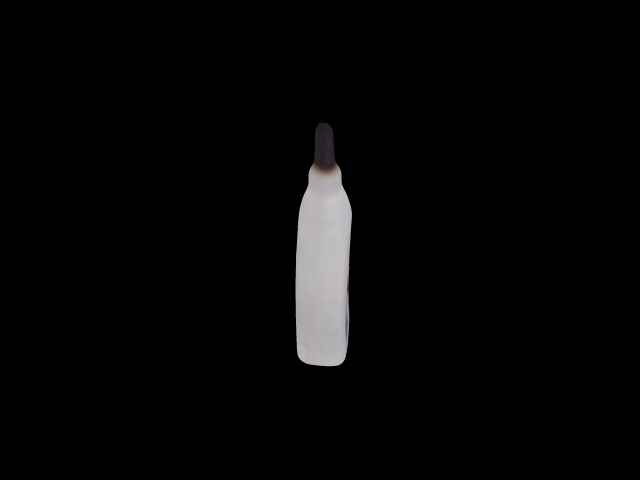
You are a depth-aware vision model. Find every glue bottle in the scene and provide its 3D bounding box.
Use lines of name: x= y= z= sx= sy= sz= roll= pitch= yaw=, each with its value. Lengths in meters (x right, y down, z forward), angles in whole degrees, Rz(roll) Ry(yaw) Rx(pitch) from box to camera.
glue bottle: x=0.004 y=0.001 z=0.400 sx=0.037 sy=0.173 sz=0.078 roll=3 pitch=32 yaw=5
